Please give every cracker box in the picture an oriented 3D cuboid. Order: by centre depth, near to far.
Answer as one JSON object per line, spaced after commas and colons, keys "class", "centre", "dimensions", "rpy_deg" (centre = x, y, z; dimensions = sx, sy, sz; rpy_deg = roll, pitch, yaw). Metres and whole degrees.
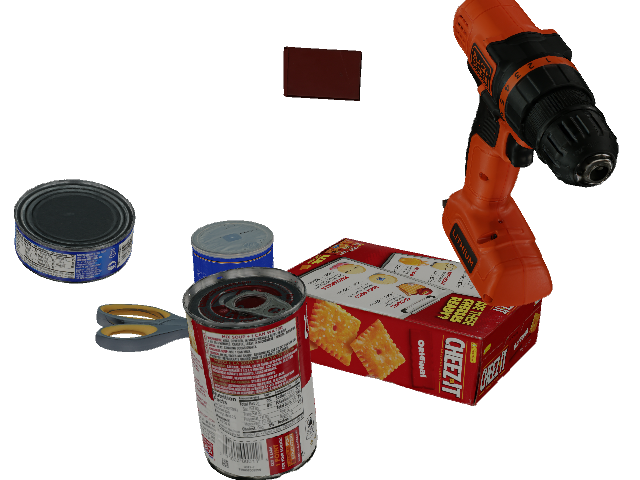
{"class": "cracker box", "centre": [0.074, 0.068, 0.973], "dimensions": [0.214, 0.072, 0.163], "rpy_deg": [13, 21, 27]}

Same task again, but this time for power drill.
{"class": "power drill", "centre": [0.132, -0.047, 0.703], "dimensions": [0.057, 0.188, 0.184], "rpy_deg": [-8, 43, -11]}

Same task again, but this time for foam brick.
{"class": "foam brick", "centre": [0.001, -0.172, 1.101], "dimensions": [0.078, 0.051, 0.053], "rpy_deg": [2, 10, -6]}

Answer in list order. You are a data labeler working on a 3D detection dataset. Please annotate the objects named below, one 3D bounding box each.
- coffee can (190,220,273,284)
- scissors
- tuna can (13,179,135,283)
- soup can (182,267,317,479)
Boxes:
{"class": "coffee can", "centre": [-0.109, 0.058, 1.348], "dimensions": [0.103, 0.140, 0.103], "rpy_deg": [-1, 24, 0]}
{"class": "scissors", "centre": [-0.115, 0.086, 0.970], "dimensions": [0.202, 0.016, 0.096], "rpy_deg": [8, 19, 12]}
{"class": "tuna can", "centre": [-0.179, -0.007, 0.777], "dimensions": [0.086, 0.034, 0.086], "rpy_deg": [8, 36, -6]}
{"class": "soup can", "centre": [-0.038, 0.075, 0.600], "dimensions": [0.068, 0.102, 0.068], "rpy_deg": [-4, 24, 2]}
